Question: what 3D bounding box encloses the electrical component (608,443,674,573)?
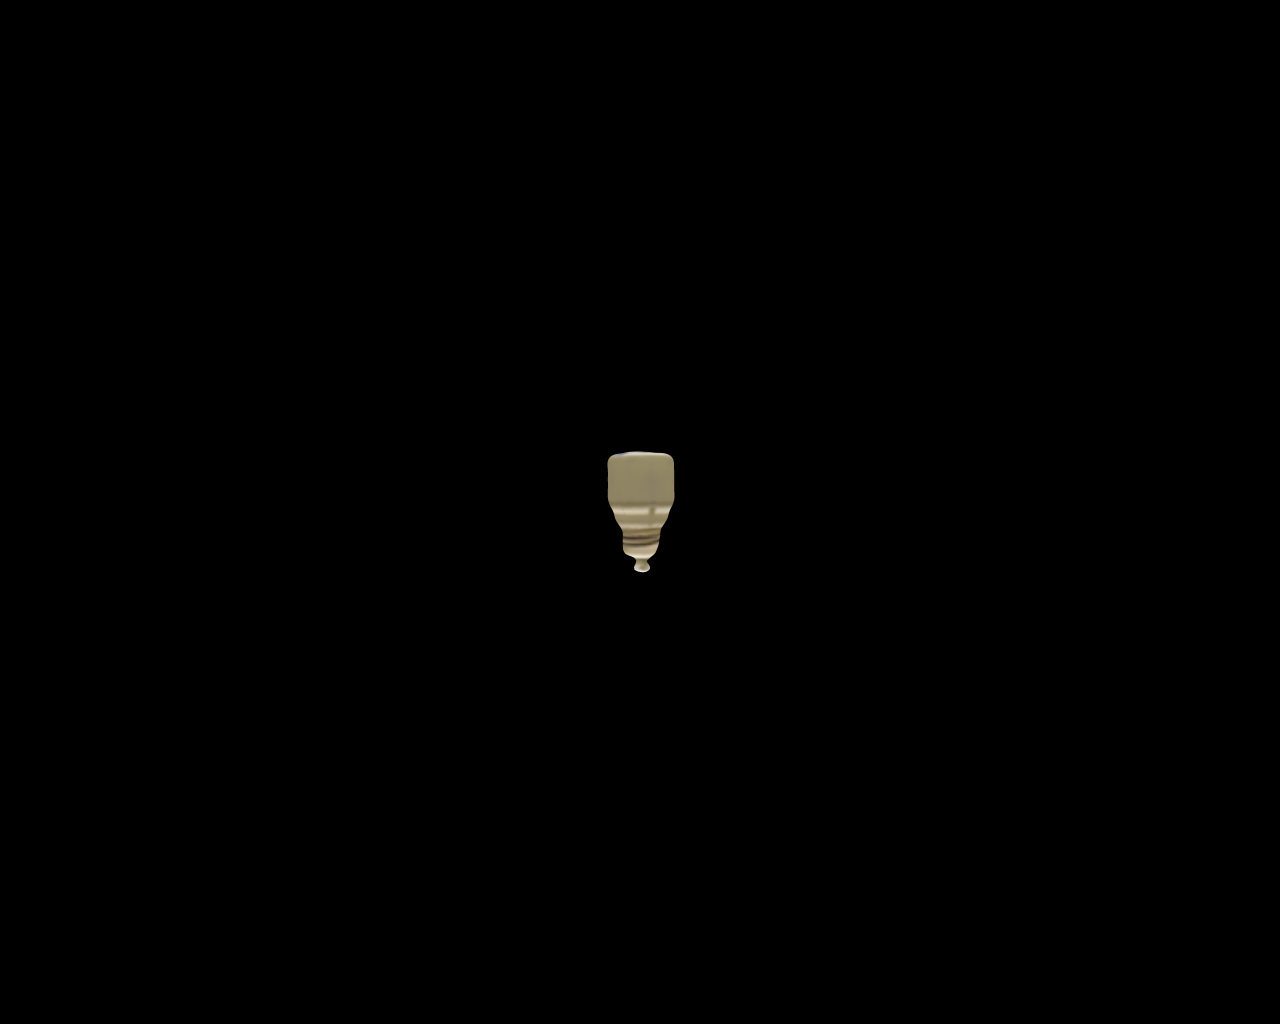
[{"bbox_3d":[0.001,-0.003,0.650,0.040,0.078,0.040,0,2,0],"label":"electrical component"}]
